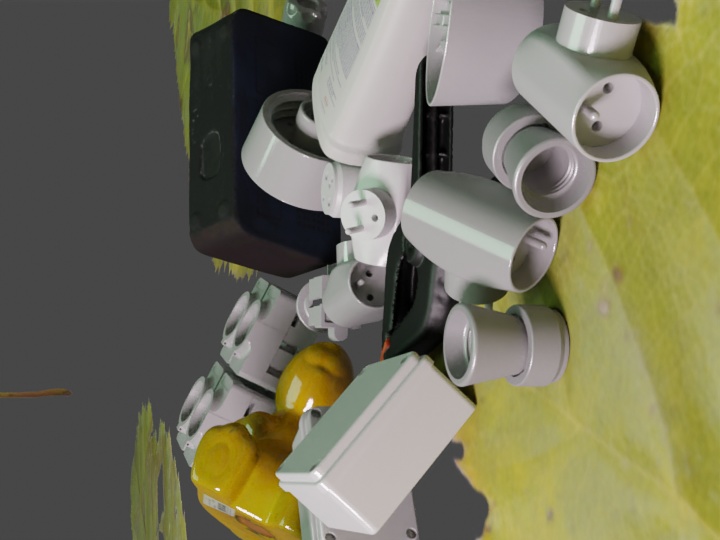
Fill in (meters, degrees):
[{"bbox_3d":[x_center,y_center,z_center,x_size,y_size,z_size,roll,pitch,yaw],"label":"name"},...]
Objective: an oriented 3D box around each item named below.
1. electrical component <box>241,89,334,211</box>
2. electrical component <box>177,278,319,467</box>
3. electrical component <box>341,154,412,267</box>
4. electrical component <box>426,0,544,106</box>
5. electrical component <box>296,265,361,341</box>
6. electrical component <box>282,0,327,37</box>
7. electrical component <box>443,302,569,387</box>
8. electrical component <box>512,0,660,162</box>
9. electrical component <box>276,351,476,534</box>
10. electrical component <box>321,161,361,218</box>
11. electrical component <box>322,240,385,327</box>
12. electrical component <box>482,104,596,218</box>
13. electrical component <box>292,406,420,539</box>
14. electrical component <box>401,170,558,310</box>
[{"bbox_3d":[-0.039,-0.107,0.898,0.108,0.108,0.060,-105,30,-44],"label":"electrical component"},{"bbox_3d":[-0.114,0.105,1.064,0.186,0.060,0.105,-63,18,-1],"label":"electrical component"},{"bbox_3d":[0.012,-0.041,0.777,0.044,0.079,0.077,14,105,29],"label":"electrical component"},{"bbox_3d":[0.064,-0.144,0.628,0.099,0.064,0.099,-178,90,-73],"label":"electrical component"},{"bbox_3d":[-0.027,0.030,0.940,0.055,0.048,0.066,166,106,-65],"label":"electrical component"},{"bbox_3d":[-0.058,-0.241,1.075,0.062,0.043,0.043,107,158,-44],"label":"electrical component"},{"bbox_3d":[0.078,0.040,0.577,0.045,0.055,0.045,-178,90,-73],"label":"electrical component"},{"bbox_3d":[0.110,-0.102,0.510,0.077,0.043,0.079,-116,32,-57],"label":"electrical component"},{"bbox_3d":[0.008,0.114,0.707,0.108,0.056,0.109,-48,6,-19],"label":"electrical component"},{"bbox_3d":[0.001,-0.062,0.839,0.045,0.055,0.045,-178,90,-73],"label":"electrical component"},{"bbox_3d":[0.000,0.000,0.857,0.077,0.043,0.079,142,128,-68],"label":"electrical component"},{"bbox_3d":[0.092,-0.058,0.561,0.055,0.045,0.045,-115,32,-58],"label":"electrical component"},{"bbox_3d":[-0.004,0.159,0.793,0.057,0.078,0.113,113,153,-55],"label":"electrical component"},{"bbox_3d":[0.066,-0.007,0.601,0.077,0.043,0.079,28,135,36],"label":"electrical component"}]
